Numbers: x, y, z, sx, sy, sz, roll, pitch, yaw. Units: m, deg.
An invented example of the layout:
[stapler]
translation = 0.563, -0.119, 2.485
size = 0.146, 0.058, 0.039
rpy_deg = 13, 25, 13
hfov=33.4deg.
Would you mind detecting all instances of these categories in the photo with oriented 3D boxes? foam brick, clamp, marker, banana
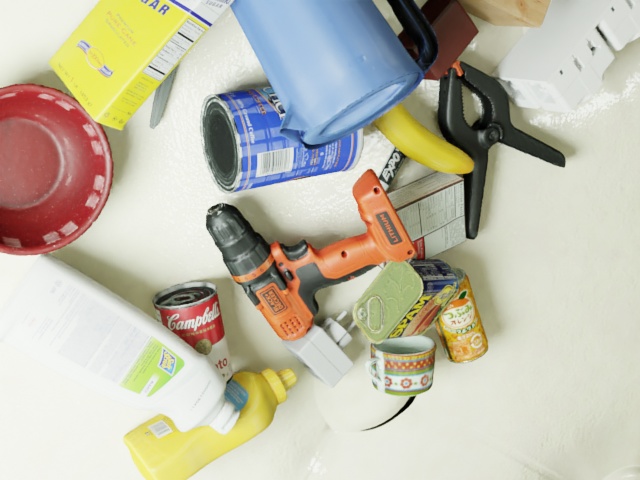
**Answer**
[foam brick]
translation = 0.127, -0.224, 1.189
size = 0.051, 0.053, 0.078
rpy_deg = 44, 81, -28
[clamp]
translation = 0.189, -0.114, 1.254
size = 0.164, 0.036, 0.210
rpy_deg = -44, 117, -12
[marker]
translation = 0.080, -0.081, 1.215
size = 0.020, 0.020, 0.121
rpy_deg = 32, 86, -29
[banana]
translation = 0.094, -0.139, 1.182
size = 0.069, 0.037, 0.197
rpy_deg = -38, 103, -5

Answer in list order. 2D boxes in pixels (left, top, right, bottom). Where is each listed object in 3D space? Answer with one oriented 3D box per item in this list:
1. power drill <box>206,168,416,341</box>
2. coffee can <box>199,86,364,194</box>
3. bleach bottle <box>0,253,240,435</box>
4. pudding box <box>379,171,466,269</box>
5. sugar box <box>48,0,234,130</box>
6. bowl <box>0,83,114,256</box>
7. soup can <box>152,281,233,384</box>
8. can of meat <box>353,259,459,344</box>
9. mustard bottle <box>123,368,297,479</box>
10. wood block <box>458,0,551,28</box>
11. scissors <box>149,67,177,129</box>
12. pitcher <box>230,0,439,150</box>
[power drill]
translation = -0.007, 0.001, 1.134
size = 0.188, 0.057, 0.184
rpy_deg = -28, 121, 7
[coffee can]
translation = -0.040, -0.109, 1.098
size = 0.140, 0.103, 0.103
rpy_deg = -13, 107, -25
[bleach bottle]
translation = -0.193, 0.120, 1.049
size = 0.250, 0.068, 0.102
rpy_deg = 36, 84, -11
[pudding box]
translation = 0.114, -0.021, 1.223
size = 0.113, 0.039, 0.090
rpy_deg = -25, 128, -23
[sugar box]
translation = -0.164, -0.197, 0.986
size = 0.176, 0.093, 0.048
rpy_deg = -48, 155, 14
[bowl]
translation = -0.281, -0.068, 1.008
size = 0.161, 0.055, 0.162
rpy_deg = -6, 104, -26
[soup can]
translation = -0.132, 0.103, 1.117
size = 0.068, 0.069, 0.102
rpy_deg = -17, 110, -23
[can of meat]
translation = 0.100, 0.067, 1.210
size = 0.083, 0.057, 0.102
rpy_deg = 0, 134, -50
[mustard bottle]
translation = -0.108, 0.190, 1.132
size = 0.191, 0.096, 0.058
rpy_deg = -29, 113, -20
[wood block]
translation = 0.153, -0.311, 1.161
size = 0.205, 0.091, 0.090
rpy_deg = 17, 92, -29
[scissors]
translation = -0.125, -0.213, 1.080
size = 0.096, 0.016, 0.202
rpy_deg = -3, 103, -27
[pitcher]
translation = -0.007, -0.222, 1.017
size = 0.243, 0.145, 0.149
rpy_deg = 60, 26, 6
